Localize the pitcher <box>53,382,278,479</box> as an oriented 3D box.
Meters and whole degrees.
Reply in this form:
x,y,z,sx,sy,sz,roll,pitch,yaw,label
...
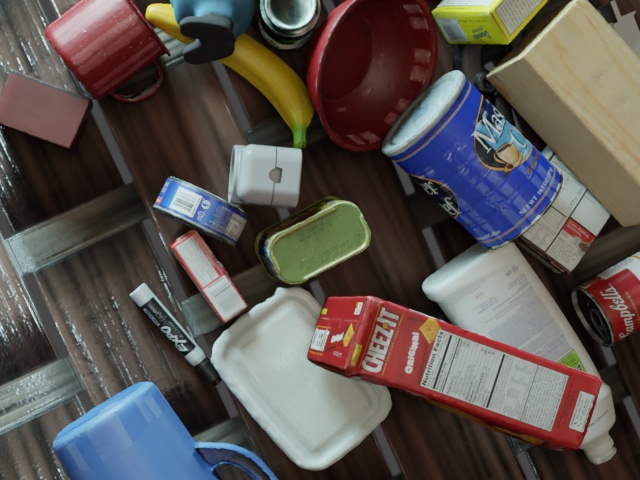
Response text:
x,y,z,sx,sy,sz,roll,pitch,yaw,label
-0.128,0.251,0.978,0.149,0.145,0.243,-33,93,-42,pitcher

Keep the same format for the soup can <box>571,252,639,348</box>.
x,y,z,sx,sy,sz,roll,pitch,yaw,label
0.315,0.054,1.073,0.102,0.068,0.068,-28,95,-9,soup can

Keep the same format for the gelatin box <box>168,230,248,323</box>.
x,y,z,sx,sy,sz,roll,pitch,yaw,label
-0.106,0.033,1.005,0.030,0.073,0.089,-35,95,-8,gelatin box

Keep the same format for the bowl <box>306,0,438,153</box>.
x,y,z,sx,sy,sz,roll,pitch,yaw,label
0.039,-0.167,1.011,0.161,0.055,0.162,-24,127,-37,bowl

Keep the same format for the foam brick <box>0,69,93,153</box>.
x,y,z,sx,sy,sz,roll,pitch,yaw,label
-0.256,-0.118,0.991,0.078,0.053,0.051,20,87,-7,foam brick

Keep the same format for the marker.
x,y,z,sx,sy,sz,roll,pitch,yaw,label
-0.137,0.093,1.027,0.020,0.020,0.121,-41,96,-7,marker

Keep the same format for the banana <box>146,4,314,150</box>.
x,y,z,sx,sy,sz,roll,pitch,yaw,label
-0.074,-0.168,1.015,0.198,0.069,0.037,39,123,2,banana

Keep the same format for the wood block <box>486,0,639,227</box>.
x,y,z,sx,sy,sz,roll,pitch,yaw,label
0.271,-0.118,1.017,0.206,0.091,0.090,46,78,-7,wood block

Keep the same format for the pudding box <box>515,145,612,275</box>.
x,y,z,sx,sy,sz,roll,pitch,yaw,label
0.243,-0.034,1.076,0.090,0.039,0.113,36,83,-9,pudding box

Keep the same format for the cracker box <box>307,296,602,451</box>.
x,y,z,sx,sy,sz,roll,pitch,yaw,label
0.109,0.115,0.932,0.213,0.164,0.072,20,83,-10,cracker box

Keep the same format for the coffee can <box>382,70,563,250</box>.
x,y,z,sx,sy,sz,roll,pitch,yaw,label
0.142,-0.074,1.001,0.140,0.103,0.103,42,84,-14,coffee can

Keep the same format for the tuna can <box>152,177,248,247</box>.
x,y,z,sx,sy,sz,roll,pitch,yaw,label
-0.111,-0.026,0.997,0.086,0.086,0.034,26,85,-8,tuna can

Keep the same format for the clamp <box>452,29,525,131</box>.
x,y,z,sx,sy,sz,roll,pitch,yaw,label
0.172,-0.146,1.065,0.120,0.039,0.171,24,93,-15,clamp

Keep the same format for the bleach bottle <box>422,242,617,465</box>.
x,y,z,sx,sy,sz,roll,pitch,yaw,label
0.211,0.121,1.062,0.102,0.068,0.251,-35,98,-3,bleach bottle

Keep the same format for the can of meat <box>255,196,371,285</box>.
x,y,z,sx,sy,sz,roll,pitch,yaw,label
-0.007,0.001,1.014,0.102,0.084,0.057,-28,97,-7,can of meat

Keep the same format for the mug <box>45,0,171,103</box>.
x,y,z,sx,sy,sz,roll,pitch,yaw,label
-0.192,-0.176,0.989,0.081,0.093,0.117,-37,132,-2,mug

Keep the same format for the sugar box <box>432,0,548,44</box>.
x,y,z,sx,sy,sz,roll,pitch,yaw,label
0.196,-0.260,1.024,0.176,0.093,0.048,-45,119,-16,sugar box
